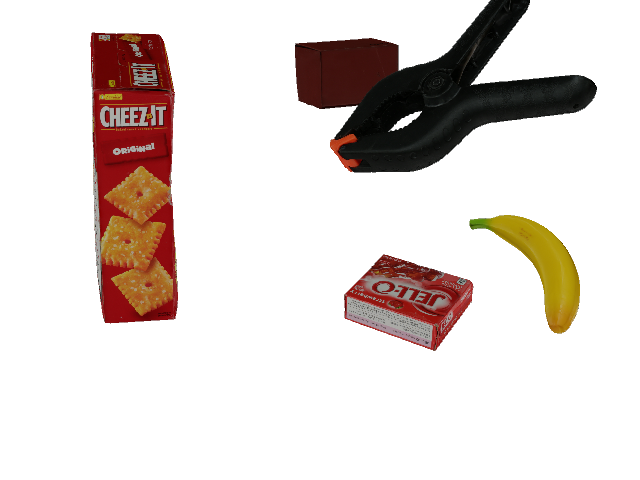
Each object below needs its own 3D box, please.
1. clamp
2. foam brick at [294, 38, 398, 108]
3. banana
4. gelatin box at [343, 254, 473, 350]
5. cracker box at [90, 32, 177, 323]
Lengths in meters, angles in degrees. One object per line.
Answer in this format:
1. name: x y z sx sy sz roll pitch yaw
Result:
1. clamp: 0.090 -0.089 0.692 0.039 0.171 0.120 47 9 -41
2. foam brick: 0.023 -0.146 0.932 0.078 0.051 0.053 -8 20 -23
3. banana: 0.229 0.025 1.119 0.069 0.037 0.198 -29 38 -1
4. gelatin box: 0.076 0.051 0.913 0.089 0.030 0.073 17 37 25
5. cracker box: -0.165 -0.059 0.947 0.072 0.214 0.164 -2 27 -12
